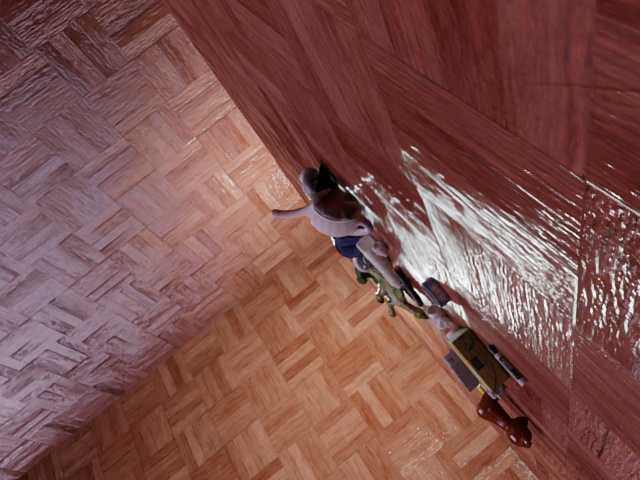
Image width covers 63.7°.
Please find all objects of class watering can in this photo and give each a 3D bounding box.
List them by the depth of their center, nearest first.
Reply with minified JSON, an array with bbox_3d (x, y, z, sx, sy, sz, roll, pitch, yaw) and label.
[{"bbox_3d":[0.005,-0.083,1.657,0.348,0.106,0.220,12,157,4],"label":"watering can"}]

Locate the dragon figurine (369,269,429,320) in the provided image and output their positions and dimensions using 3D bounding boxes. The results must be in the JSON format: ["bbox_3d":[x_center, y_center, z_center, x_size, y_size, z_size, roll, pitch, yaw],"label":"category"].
[{"bbox_3d":[0.304,0.188,2.188,0.413,0.123,0.238,49,160,11],"label":"dragon figurine"}]

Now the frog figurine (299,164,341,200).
[{"bbox_3d":[-0.014,-0.190,1.738,0.136,0.123,0.160,32,174,-24],"label":"frog figurine"}]
